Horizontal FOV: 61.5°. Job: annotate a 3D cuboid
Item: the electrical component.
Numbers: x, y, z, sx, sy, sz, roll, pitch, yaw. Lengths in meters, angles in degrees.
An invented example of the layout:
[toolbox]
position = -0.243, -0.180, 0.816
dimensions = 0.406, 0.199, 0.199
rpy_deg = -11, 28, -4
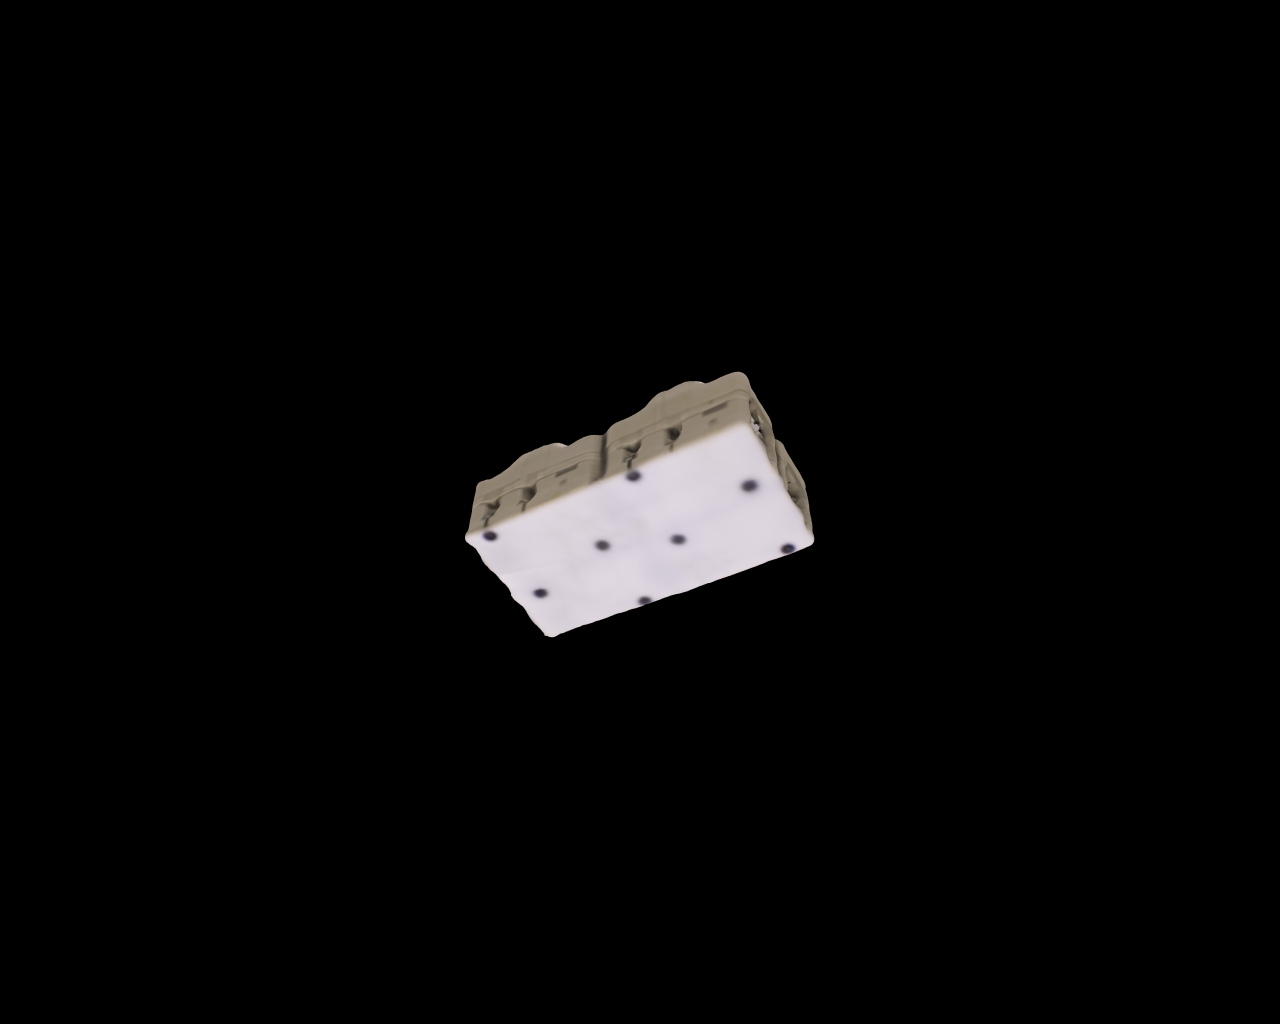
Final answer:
[electrical component]
position = 0.001, -0.003, 0.650
dimensions = 0.186, 0.105, 0.060
rpy_deg = -22, 38, 18
